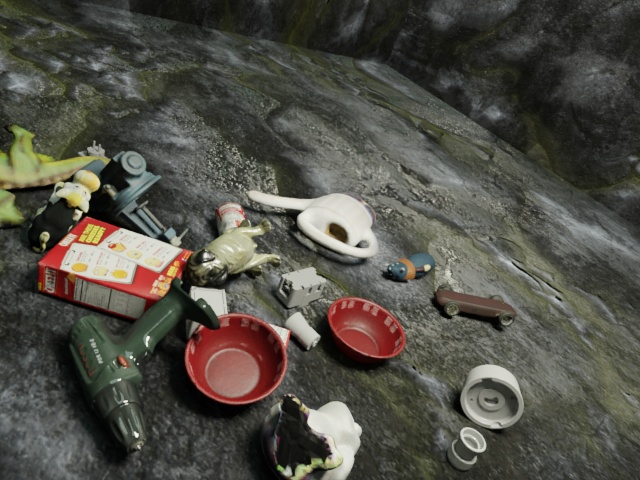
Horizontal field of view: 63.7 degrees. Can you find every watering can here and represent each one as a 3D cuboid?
[{"bbox_3d":[0.004,-0.066,1.310,0.349,0.102,0.228,30,30,12],"label":"watering can"}]

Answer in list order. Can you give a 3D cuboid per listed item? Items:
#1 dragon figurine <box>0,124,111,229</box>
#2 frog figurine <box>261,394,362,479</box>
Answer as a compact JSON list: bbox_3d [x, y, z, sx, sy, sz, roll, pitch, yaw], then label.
[{"bbox_3d":[-0.616,-0.113,1.032,0.410,0.119,0.248,7,50,-21],"label":"dragon figurine"},{"bbox_3d":[-0.010,0.293,0.757,0.138,0.123,0.157,25,-8,21],"label":"frog figurine"}]
